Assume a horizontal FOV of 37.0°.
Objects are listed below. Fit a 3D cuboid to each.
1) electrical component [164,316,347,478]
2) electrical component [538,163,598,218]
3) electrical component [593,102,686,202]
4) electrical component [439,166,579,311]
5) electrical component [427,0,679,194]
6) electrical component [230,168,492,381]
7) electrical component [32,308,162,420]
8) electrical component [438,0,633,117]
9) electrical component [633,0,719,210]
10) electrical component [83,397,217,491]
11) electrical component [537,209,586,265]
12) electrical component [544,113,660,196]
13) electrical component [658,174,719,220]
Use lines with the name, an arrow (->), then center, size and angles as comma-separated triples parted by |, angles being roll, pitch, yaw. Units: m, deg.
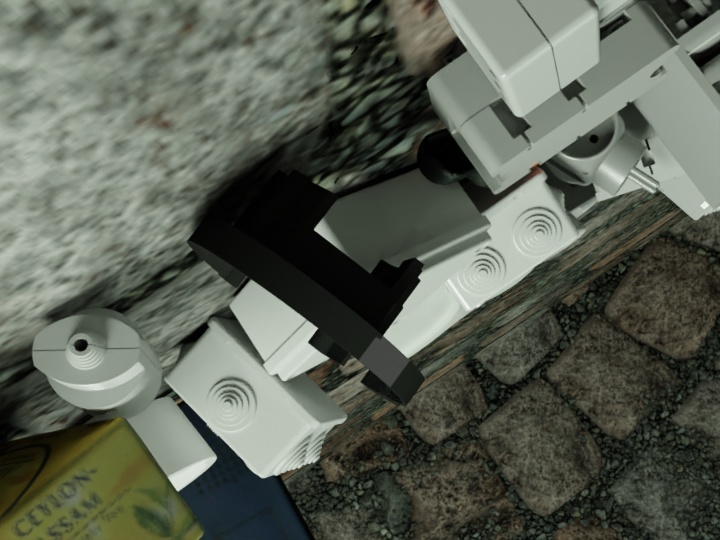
electrical component -> -0.062, 0.077, 0.647 | 0.048, 0.100, 0.100 | -47, 169, 3
electrical component -> 0.142, -0.058, 0.792 | 0.055, 0.047, 0.055 | -33, 170, -7
electrical component -> 0.228, -0.103, 0.760 | 0.089, 0.061, 0.150 | -18, -178, 40
electrical component -> 0.084, -0.024, 0.680 | 0.100, 0.048, 0.099 | -35, -168, 6
electrical component -> 0.077, -0.083, 0.451 | 0.089, 0.055, 0.050 | -35, 169, 2
electrical component -> 0.000, 0.000, 0.596 | 0.109, 0.056, 0.109 | -25, 166, -41
electrical component -> -0.113, 0.039, 0.466 | 0.043, 0.043, 0.081 | -32, 170, -10
electrical component -> 0.072, -0.100, 0.381 | 0.077, 0.047, 0.066 | -35, 170, 9
electrical component -> 0.194, -0.103, 0.579 | 0.060, 0.105, 0.186 | -35, 170, 8
electrical component -> -0.152, 0.121, 0.675 | 0.108, 0.060, 0.108 | -33, 170, -7
electrical component -> 0.121, -0.042, 0.749 | 0.044, 0.065, 0.044 | -32, 169, -7
electrical component -> 0.153, -0.072, 0.676 | 0.043, 0.079, 0.077 | -55, 169, 0
electrical component -> 0.278, -0.094, 0.906 | 0.048, 0.100, 0.099 | -45, 171, -9
